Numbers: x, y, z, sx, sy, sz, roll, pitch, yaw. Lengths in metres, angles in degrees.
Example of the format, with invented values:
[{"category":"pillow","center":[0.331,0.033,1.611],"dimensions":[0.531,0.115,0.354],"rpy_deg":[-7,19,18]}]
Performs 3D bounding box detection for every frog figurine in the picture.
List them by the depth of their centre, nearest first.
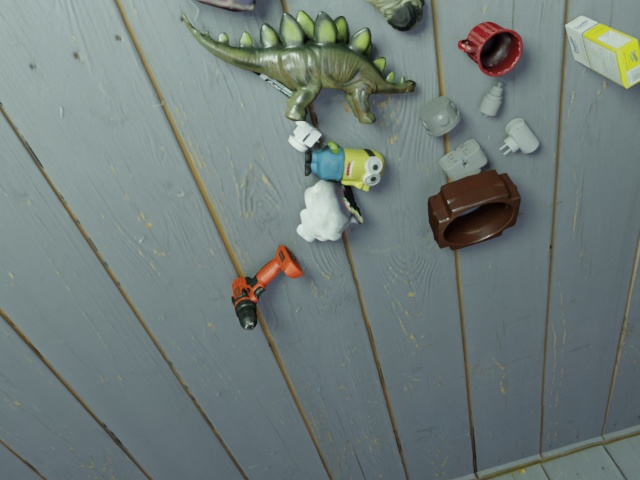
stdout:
[{"category":"frog figurine","center":[0.004,-0.059,1.180],"dimensions":[0.158,0.137,0.124],"rpy_deg":[-27,4,19]}]

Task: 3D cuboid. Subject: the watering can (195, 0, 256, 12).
[{"category":"watering can","center":[-0.113,-0.475,0.828],"dimensions":[0.347,0.219,0.106],"rpy_deg":[9,38,-19]}]
